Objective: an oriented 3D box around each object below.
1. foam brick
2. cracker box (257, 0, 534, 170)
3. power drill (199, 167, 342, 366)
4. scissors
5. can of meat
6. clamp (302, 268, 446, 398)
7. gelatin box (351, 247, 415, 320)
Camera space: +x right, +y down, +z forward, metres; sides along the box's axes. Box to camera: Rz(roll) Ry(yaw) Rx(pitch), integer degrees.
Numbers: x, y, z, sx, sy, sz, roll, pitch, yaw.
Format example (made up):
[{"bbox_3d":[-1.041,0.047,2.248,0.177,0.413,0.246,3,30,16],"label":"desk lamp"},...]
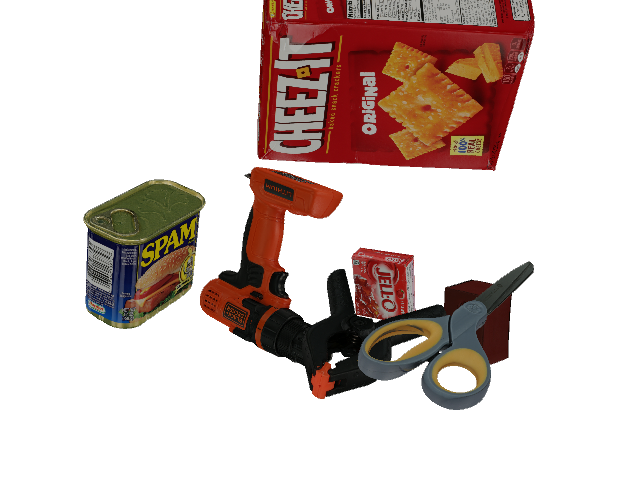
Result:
[{"bbox_3d":[0.162,0.085,1.108,0.053,0.078,0.051,11,17,41],"label":"foam brick"},{"bbox_3d":[0.056,-0.137,0.893,0.213,0.072,0.164,2,-38,-4],"label":"cracker box"},{"bbox_3d":[-0.040,0.027,1.141,0.185,0.188,0.057,24,10,35],"label":"power drill"},{"bbox_3d":[0.115,0.065,0.748,0.201,0.016,0.096,-17,41,-35],"label":"scissors"},{"bbox_3d":[-0.140,0.011,0.845,0.057,0.084,0.101,23,32,23],"label":"can of meat"},{"bbox_3d":[0.027,0.081,0.968,0.120,0.039,0.171,20,31,28],"label":"clamp"},{"bbox_3d":[0.079,0.057,1.336,0.073,0.089,0.030,10,31,25],"label":"gelatin box"}]
